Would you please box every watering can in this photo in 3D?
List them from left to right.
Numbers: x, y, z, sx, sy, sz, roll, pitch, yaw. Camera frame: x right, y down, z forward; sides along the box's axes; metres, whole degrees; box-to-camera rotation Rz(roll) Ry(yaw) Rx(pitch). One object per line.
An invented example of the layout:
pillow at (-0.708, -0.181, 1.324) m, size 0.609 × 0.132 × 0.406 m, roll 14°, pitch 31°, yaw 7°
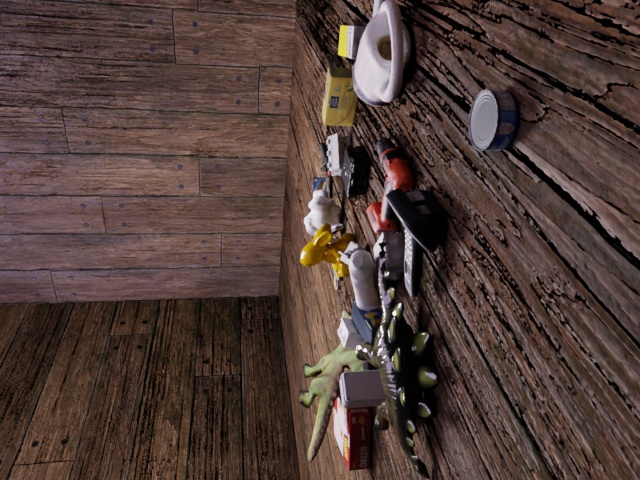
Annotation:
watering can at (0.136, -0.449, 1.149) m, size 0.104 × 0.353 × 0.221 m, roll 0°, pitch -20°, yaw -9°

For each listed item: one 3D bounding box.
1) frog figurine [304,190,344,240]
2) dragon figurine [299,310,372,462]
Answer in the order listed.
frog figurine at (0.005, -0.090, 1.785) m, size 0.136 × 0.161 × 0.122 m, roll -23°, pitch -10°, yaw 15°
dragon figurine at (0.058, 0.378, 1.426) m, size 0.121 × 0.421 × 0.238 m, roll 28°, pitch -51°, yaw -20°
